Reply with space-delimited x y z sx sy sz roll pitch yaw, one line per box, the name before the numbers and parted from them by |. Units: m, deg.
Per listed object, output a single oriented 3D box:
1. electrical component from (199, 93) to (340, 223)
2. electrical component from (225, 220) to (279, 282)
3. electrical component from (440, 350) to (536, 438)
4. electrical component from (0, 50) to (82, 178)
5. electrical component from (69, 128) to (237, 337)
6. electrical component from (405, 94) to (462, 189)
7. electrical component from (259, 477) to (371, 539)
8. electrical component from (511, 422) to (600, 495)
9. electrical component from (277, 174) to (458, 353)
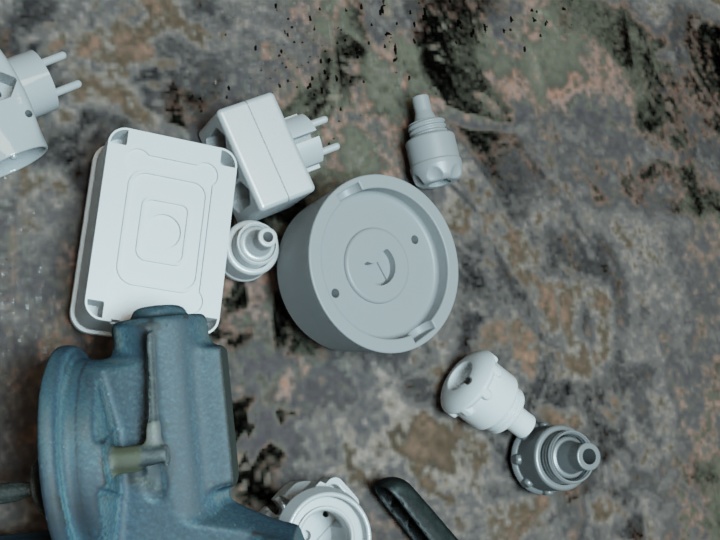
electrical component | -0.049 -0.074 0.669 0.077 0.047 0.065 -24 90 -25
electrical component | -0.064 -0.013 0.642 0.035 0.061 0.035 5 78 -22
electrical component | 0.087 0.085 0.698 0.062 0.048 0.048 38 68 -19
electrical component | -0.199 -0.101 0.612 0.079 0.043 0.077 -28 91 -26
electrical component | -0.120 -0.017 0.622 0.078 0.057 0.113 10 76 -21
electrical component | 0.047 -0.087 0.720 0.035 0.035 0.061 -8 81 -24
electrical component | -0.028 0.155 0.627 0.078 0.057 0.058 -44 98 -24
electrical component | 0.131 0.122 0.699 0.048 0.062 0.048 5 78 -22
electrical component | 0.000 0.000 0.665 0.108 0.060 0.108 6 78 -32
